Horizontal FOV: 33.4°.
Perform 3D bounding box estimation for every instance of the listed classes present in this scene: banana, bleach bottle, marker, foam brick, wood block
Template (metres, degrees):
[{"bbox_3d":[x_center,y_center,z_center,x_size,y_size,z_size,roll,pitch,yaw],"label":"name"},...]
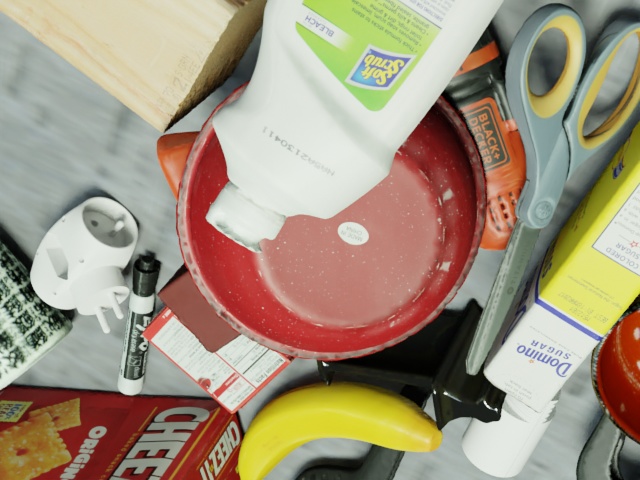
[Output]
[{"bbox_3d":[0.002,0.130,0.724,0.198,0.037,0.069,-30,82,43],"label":"banana"},{"bbox_3d":[0.023,-0.111,0.451,0.102,0.068,0.251,33,96,4],"label":"bleach bottle"},{"bbox_3d":[-0.130,0.062,0.766,0.020,0.020,0.121,21,125,11],"label":"marker"},{"bbox_3d":[-0.055,0.024,0.675,0.051,0.078,0.053,-34,101,33],"label":"foam brick"},{"bbox_3d":[-0.130,-0.167,0.589,0.206,0.090,0.090,37,126,0],"label":"wood block"}]

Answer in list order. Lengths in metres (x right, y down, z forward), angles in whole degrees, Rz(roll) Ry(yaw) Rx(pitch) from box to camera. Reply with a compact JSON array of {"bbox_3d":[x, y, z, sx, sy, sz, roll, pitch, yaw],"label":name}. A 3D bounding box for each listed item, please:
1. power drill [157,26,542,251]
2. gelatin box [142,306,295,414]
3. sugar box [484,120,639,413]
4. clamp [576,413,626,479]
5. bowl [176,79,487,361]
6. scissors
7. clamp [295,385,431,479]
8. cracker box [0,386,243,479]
[{"bbox_3d":[0.012,-0.055,0.569,0.187,0.057,0.184,-22,102,2],"label":"power drill"},{"bbox_3d":[-0.067,0.067,0.736,0.089,0.030,0.073,42,124,-4],"label":"gelatin box"},{"bbox_3d":[0.152,0.002,0.564,0.048,0.093,0.176,34,126,3],"label":"sugar box"},{"bbox_3d":[0.189,0.175,0.645,0.120,0.039,0.171,-17,83,22],"label":"clamp"},{"bbox_3d":[0.010,-0.008,0.524,0.162,0.055,0.162,-2,105,-7],"label":"bowl"},{"bbox_3d":[0.101,-0.031,0.540,0.096,0.016,0.202,29,95,-35],"label":"scissors"},{"bbox_3d":[0.037,0.185,0.754,0.210,0.036,0.164,-18,101,34],"label":"clamp"},{"bbox_3d":[-0.181,0.182,0.770,0.214,0.164,0.072,-1,120,24],"label":"cracker box"}]
